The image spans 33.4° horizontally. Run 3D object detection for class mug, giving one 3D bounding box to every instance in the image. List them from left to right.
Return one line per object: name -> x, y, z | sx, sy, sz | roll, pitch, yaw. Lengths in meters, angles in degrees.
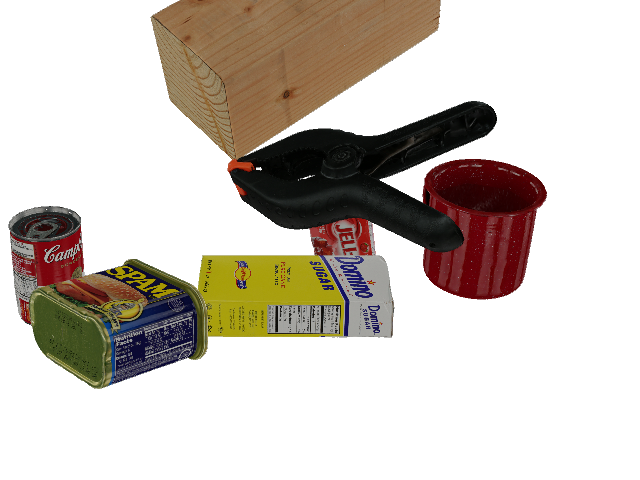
mug -> 0.117, -0.013, 0.843 | 0.093, 0.081, 0.117 | -16, 35, -29

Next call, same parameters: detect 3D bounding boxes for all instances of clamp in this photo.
clamp -> 0.021, -0.033, 0.654 | 0.172, 0.039, 0.120 | -9, 36, 19

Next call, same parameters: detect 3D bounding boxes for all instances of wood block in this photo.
wood block -> -0.013, -0.164, 0.811 | 0.205, 0.090, 0.091 | -35, -30, -20

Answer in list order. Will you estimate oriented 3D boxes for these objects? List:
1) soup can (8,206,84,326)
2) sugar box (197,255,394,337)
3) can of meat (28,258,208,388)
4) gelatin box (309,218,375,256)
soup can -> -0.265, 0.027, 1.041 | 0.068, 0.102, 0.068 | 2, 28, -1
sugar box -> -0.024, 0.050, 0.986 | 0.176, 0.048, 0.093 | -2, 27, -1
can of meat -> -0.143, 0.057, 0.749 | 0.083, 0.057, 0.102 | -16, 26, -41
gelatin box -> 0.027, 0.004, 1.289 | 0.073, 0.089, 0.030 | -2, 29, 12
